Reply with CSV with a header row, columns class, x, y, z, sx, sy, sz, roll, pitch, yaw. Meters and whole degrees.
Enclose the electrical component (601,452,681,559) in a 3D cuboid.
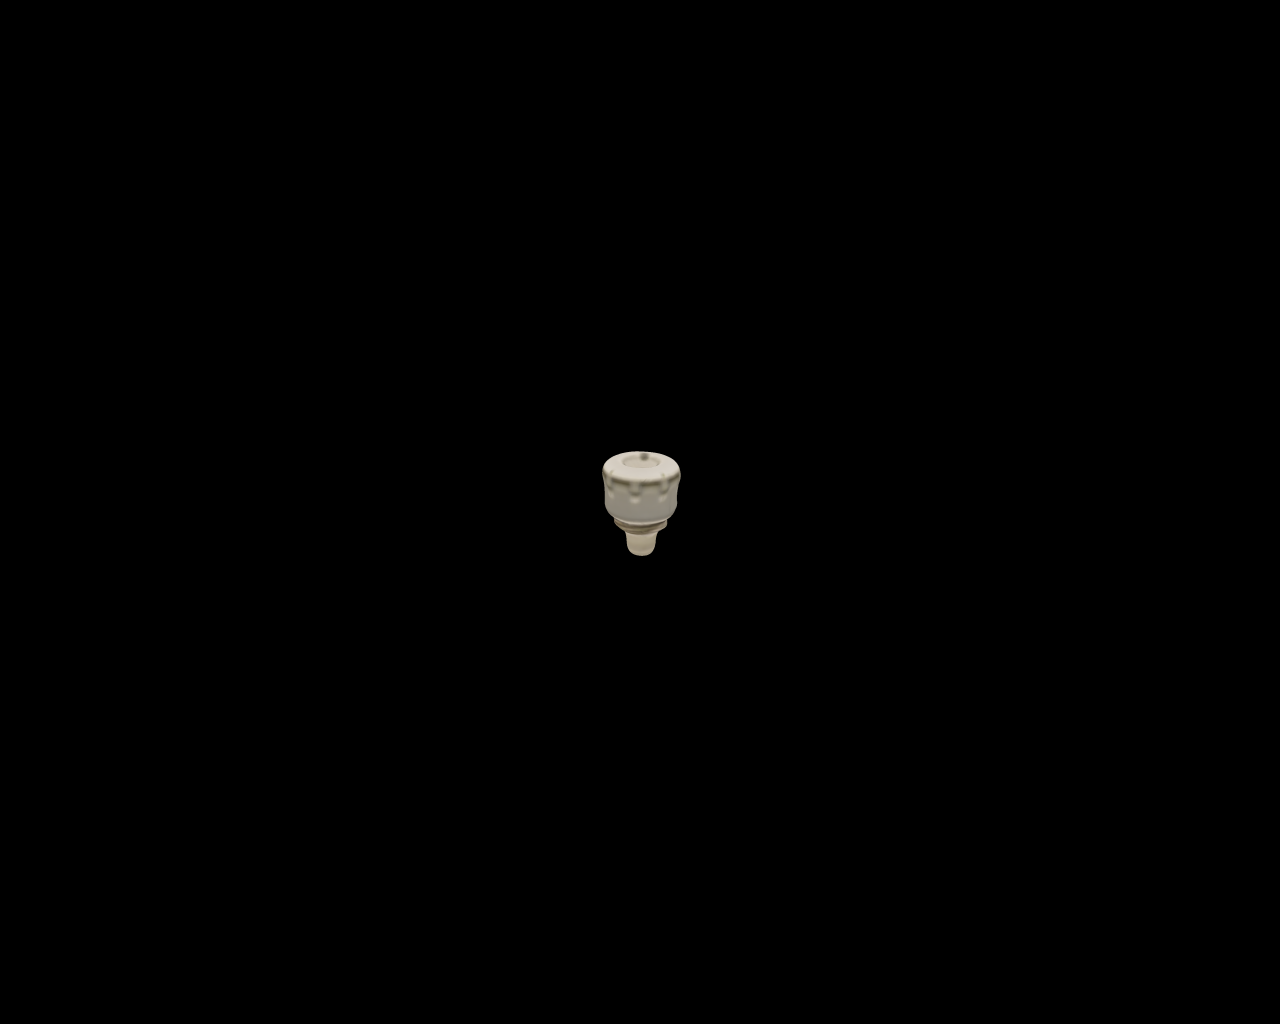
class,x,y,z,sx,sy,sz,roll,pitch,yaw
electrical component,0.001,-0.003,0.650,0.048,0.062,0.048,0,23,0
